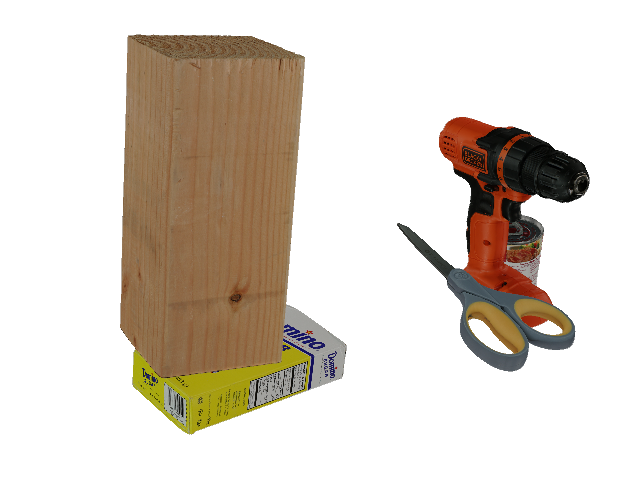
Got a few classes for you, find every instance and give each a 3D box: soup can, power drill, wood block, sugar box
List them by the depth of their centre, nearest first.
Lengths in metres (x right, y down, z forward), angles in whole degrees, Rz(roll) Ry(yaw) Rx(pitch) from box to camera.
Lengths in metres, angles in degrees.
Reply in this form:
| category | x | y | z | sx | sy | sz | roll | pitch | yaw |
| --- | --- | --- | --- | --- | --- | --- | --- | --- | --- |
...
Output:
| category | x | y | z | sx | sy | sz | roll | pitch | yaw |
| --- | --- | --- | --- | --- | --- | --- | --- | --- | --- |
| wood block | -0.075 | -0.025 | 0.702 | 0.090 | 0.206 | 0.090 | -5 | 21 | -27 |
| sugar box | -0.072 | 0.112 | 0.973 | 0.175 | 0.048 | 0.093 | -18 | 35 | -37 |
| power drill | 0.183 | -0.014 | 1.009 | 0.057 | 0.188 | 0.185 | -16 | 26 | -25 |
| soup can | 0.218 | 0.030 | 1.219 | 0.068 | 0.102 | 0.068 | -2 | 29 | 1 |

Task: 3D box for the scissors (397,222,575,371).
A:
| category | x | y | z | sx | sy | sz | roll | pitch | yaw |
| --- | --- | --- | --- | --- | --- | --- | --- | --- | --- |
| scissors | 0.131 | 0.036 | 0.847 | 0.096 | 0.016 | 0.202 | -1 | 31 | -12 |
